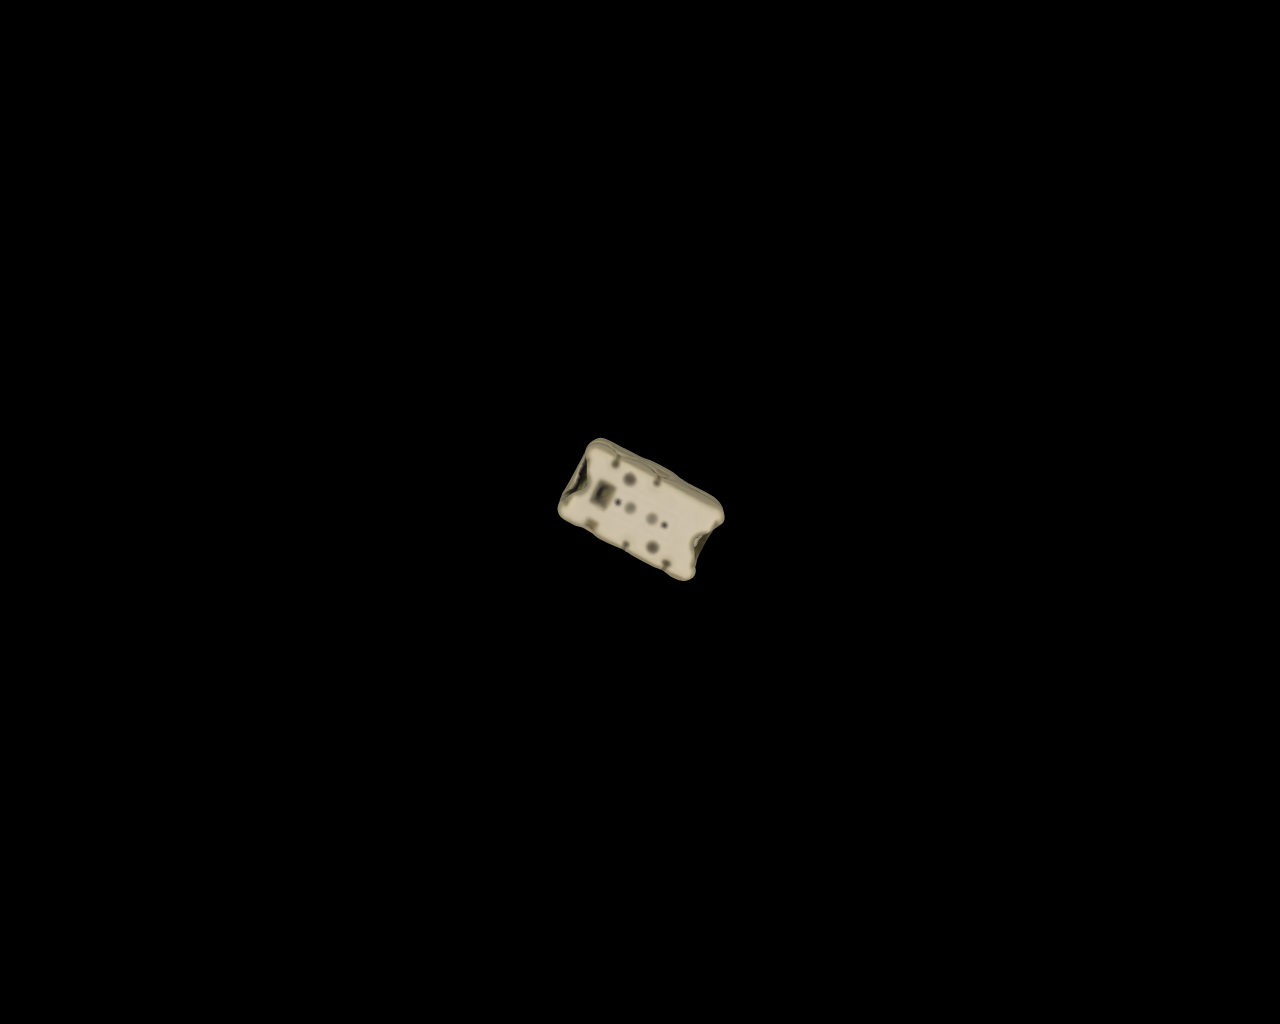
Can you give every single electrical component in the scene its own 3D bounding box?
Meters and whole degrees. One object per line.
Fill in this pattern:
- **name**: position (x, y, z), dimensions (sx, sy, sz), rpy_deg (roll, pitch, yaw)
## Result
- **electrical component**: position (0.001, -0.003, 0.650), dimensions (0.089, 0.050, 0.056), rpy_deg (28, 7, -4)
